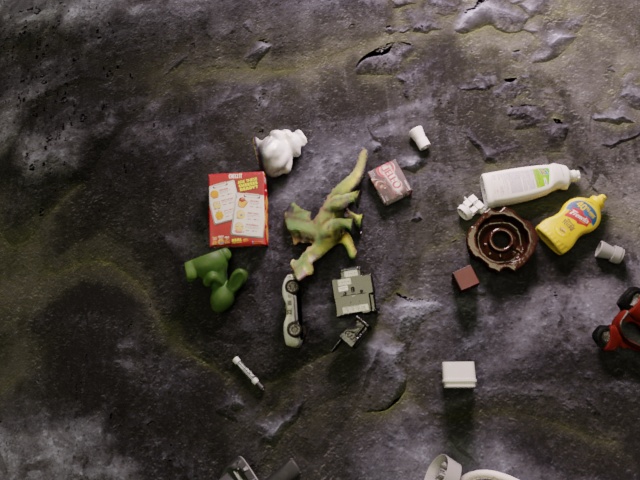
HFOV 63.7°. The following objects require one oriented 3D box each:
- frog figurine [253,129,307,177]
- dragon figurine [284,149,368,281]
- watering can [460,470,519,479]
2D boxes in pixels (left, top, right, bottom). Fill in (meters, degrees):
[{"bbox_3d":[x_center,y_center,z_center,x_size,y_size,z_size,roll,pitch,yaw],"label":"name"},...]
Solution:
[{"bbox_3d":[-0.112,-0.263,1.537,0.159,0.124,0.136,-14,105,-2],"label":"frog figurine"},{"bbox_3d":[0.004,-0.074,1.469,0.242,0.120,0.418,2,66,20],"label":"dragon figurine"},{"bbox_3d":[0.451,0.665,1.133,0.350,0.102,0.226,20,79,29],"label":"watering can"}]
